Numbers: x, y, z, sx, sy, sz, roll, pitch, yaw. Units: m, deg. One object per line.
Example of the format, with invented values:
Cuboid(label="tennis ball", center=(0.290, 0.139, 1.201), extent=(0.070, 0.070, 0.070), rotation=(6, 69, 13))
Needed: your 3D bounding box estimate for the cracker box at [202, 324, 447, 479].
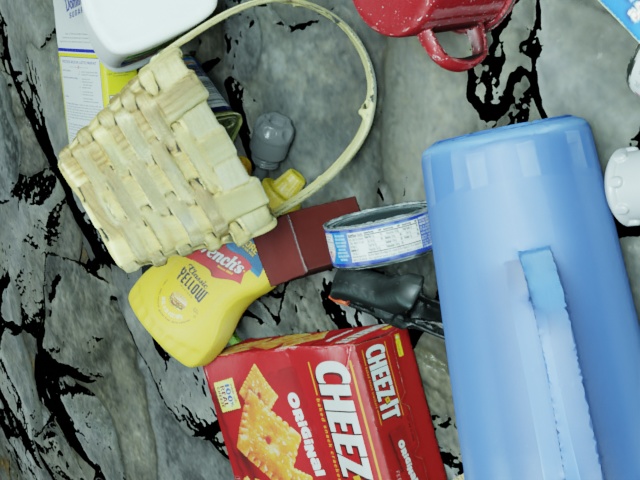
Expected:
Cuboid(label="cracker box", center=(-0.001, 0.164, 0.919), extent=(0.214, 0.071, 0.164), rotation=(-11, 95, 50))

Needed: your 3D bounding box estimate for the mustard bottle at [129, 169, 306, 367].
Cuboid(label="mustard bottle", center=(-0.079, 0.014, 0.931), extent=(0.096, 0.058, 0.192), rotation=(47, 106, 19))

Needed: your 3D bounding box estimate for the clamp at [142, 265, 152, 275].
Cuboid(label="clamp", center=(-0.171, -0.009, 1.053), extent=(0.164, 0.036, 0.210), rotation=(66, 157, 10))

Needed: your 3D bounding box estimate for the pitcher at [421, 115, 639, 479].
Cuboid(label="pitcher", center=(0.138, 0.049, 0.668), extent=(0.149, 0.144, 0.243), rotation=(-8, 94, 52))

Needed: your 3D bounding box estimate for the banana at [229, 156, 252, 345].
Cuboid(label="banana", center=(-0.094, 0.009, 1.005), extent=(0.070, 0.037, 0.198), rotation=(11, 116, 20))

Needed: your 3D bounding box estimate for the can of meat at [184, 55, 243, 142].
Cuboid(label="can of meat", center=(-0.126, -0.107, 0.982), extent=(0.084, 0.057, 0.102), rotation=(55, 137, 24))

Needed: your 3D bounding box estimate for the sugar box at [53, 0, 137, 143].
Cuboid(label="sugar box", center=(-0.224, -0.169, 1.084), extent=(0.093, 0.048, 0.176), rotation=(14, 110, 46))

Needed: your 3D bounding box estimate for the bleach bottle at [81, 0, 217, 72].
Cuboid(label="bleach bottle", center=(-0.149, -0.188, 0.913), extent=(0.068, 0.102, 0.251), rotation=(63, 173, -7))

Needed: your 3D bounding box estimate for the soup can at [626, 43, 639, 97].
Cuboid(label="soup can", center=(0.225, -0.079, 0.573), extent=(0.102, 0.068, 0.069), rotation=(48, 134, 28))

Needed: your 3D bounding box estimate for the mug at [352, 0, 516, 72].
Cuboid(label="mug", center=(0.076, -0.167, 0.705), extent=(0.093, 0.081, 0.117), rotation=(-17, 90, 50))

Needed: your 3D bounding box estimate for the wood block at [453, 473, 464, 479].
Cuboid(label="wood block", center=(0.109, 0.256, 0.809), extent=(0.090, 0.090, 0.206), rotation=(50, 135, 24))

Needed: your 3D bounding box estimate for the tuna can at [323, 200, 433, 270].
Cuboid(label="tuna can", center=(0.047, -0.004, 0.793), extent=(0.086, 0.085, 0.034), rotation=(-4, 101, 50))

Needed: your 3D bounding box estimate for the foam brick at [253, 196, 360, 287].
Cuboid(label="foam brick", center=(-0.006, 0.001, 0.863), extent=(0.053, 0.078, 0.051), rotation=(-21, 85, 50))

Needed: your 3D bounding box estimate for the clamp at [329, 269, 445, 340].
Cuboid(label="clamp", center=(0.070, 0.052, 0.801), extent=(0.039, 0.120, 0.172), rotation=(-58, 23, -8))
